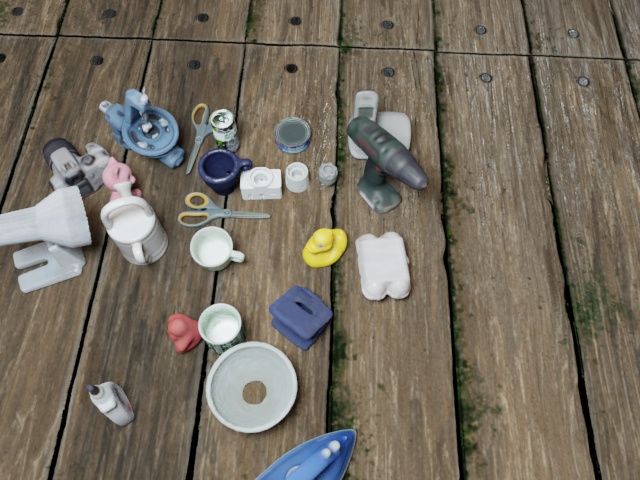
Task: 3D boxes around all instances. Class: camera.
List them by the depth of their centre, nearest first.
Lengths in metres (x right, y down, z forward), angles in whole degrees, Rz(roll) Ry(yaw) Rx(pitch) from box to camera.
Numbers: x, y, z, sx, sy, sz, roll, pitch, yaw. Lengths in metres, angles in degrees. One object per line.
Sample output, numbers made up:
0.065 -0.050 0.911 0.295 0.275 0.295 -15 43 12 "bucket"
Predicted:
-0.549 -0.177 1.278 0.143 0.101 0.136 -34 69 -16 "camera"

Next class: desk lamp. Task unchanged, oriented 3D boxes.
-0.537 -0.002 1.130 0.203 0.213 0.118 -22 66 -11 "desk lamp"

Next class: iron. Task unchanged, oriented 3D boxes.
-0.029 0.407 0.980 0.259 0.141 0.118 -40 71 -18 "iron"

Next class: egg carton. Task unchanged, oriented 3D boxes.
0.133 0.054 1.196 0.107 0.069 0.150 -5 64 -4 "egg carton"

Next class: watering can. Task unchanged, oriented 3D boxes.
-0.384 -0.037 1.161 0.101 0.194 0.172 -38 70 -17 "watering can"

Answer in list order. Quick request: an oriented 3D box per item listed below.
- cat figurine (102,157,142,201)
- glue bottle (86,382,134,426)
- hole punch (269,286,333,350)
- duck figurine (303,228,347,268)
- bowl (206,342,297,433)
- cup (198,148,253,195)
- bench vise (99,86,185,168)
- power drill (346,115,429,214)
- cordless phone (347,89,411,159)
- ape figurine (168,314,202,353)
-0.438 -0.110 1.238 0.067 0.118 0.128 5 64 2 "cat figurine"
-0.379 0.281 1.017 0.037 0.173 0.078 -33 69 -15 "glue bottle"
-0.038 0.145 1.136 0.108 0.091 0.101 35 68 15 "hole punch"
0.011 0.004 1.208 0.105 0.086 0.077 -32 68 -15 "duck figurine"
-0.125 0.281 1.077 0.167 0.075 0.167 0 64 -1 "bowl"
-0.205 -0.145 1.272 0.118 0.095 0.091 -11 65 -6 "cup"
-0.409 -0.257 1.254 0.207 0.220 0.121 13 64 6 "bench vise"
0.138 -0.148 1.217 0.076 0.208 0.229 -33 69 -15 "power drill"
0.136 -0.266 1.287 0.147 0.185 0.094 -5 64 -3 "cordless phone"
-0.270 0.177 1.116 0.076 0.092 0.078 0 64 -1 "ape figurine"
